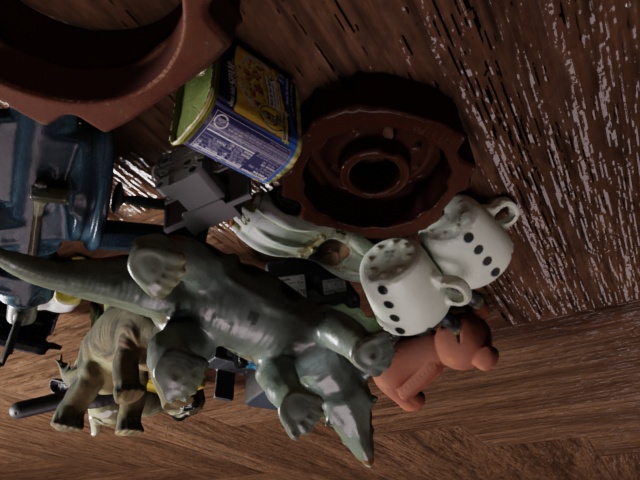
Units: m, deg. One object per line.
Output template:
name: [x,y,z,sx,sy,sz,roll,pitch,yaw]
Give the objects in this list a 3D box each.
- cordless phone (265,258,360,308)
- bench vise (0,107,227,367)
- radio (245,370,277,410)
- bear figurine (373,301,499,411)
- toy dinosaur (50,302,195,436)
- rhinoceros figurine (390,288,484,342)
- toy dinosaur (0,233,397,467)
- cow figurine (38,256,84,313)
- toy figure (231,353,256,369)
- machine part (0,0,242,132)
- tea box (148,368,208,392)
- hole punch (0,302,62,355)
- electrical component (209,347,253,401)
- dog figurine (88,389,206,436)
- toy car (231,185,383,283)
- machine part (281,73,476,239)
cordless phone: [-0.050,0.084,0.700,0.146,0.088,0.184,-6,168,-32]
bench vise: [-0.202,-0.015,0.494,0.240,0.223,0.129,5,-167,-31]
radio: [-0.033,0.235,0.938,0.131,0.073,0.229,16,144,-23]
bear figurine: [0.178,0.170,0.803,0.196,0.120,0.131,-24,142,23]
toy dinosaur: [-0.264,0.149,0.703,0.471,0.198,0.105,-28,137,36]
rhinoceros figurine: [0.134,0.083,0.710,0.112,0.073,0.190,9,144,-14]
toy dinosaur: [-0.077,0.069,0.483,0.404,0.131,0.192,33,175,-17]
cow figurine: [-0.384,0.046,0.676,0.167,0.068,0.098,20,147,-24]
toy figure: [-0.038,0.157,0.787,0.180,0.089,0.082,-8,-172,-20]
machine part: [-0.162,-0.176,0.326,0.201,0.087,0.200,-21,140,31]
tea box: [-0.283,0.205,0.900,0.169,0.068,0.098,29,139,-36]
hole punch: [-0.429,0.106,0.759,0.142,0.092,0.116,17,164,-23]
electrical component: [-0.135,0.177,0.813,0.075,0.119,0.048,23,140,-25]
dog figurine: [-0.306,0.281,0.970,0.191,0.121,0.172,1,175,-9]
toy car: [-0.001,-0.002,0.602,0.201,0.056,0.073,19,142,-25]
machine part: [0.051,-0.072,0.500,0.179,0.056,0.179,1,145,1]
